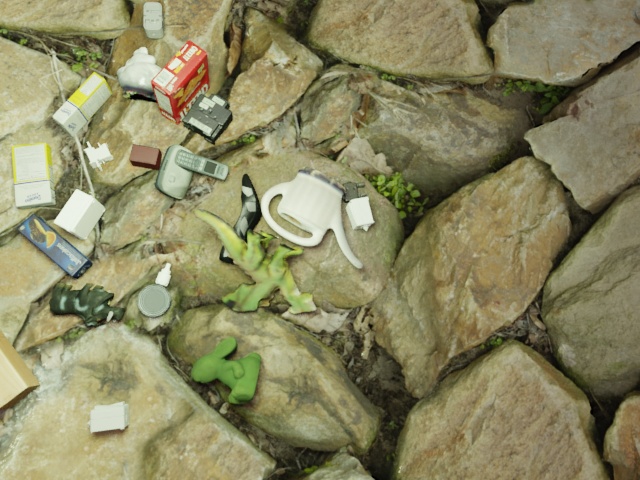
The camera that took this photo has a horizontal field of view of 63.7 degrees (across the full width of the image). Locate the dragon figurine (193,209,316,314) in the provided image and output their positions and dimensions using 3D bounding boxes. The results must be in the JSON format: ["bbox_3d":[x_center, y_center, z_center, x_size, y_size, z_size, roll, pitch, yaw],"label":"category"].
[{"bbox_3d":[-0.186,0.090,1.397,0.409,0.123,0.241,23,98,-12],"label":"dragon figurine"}]

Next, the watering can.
[{"bbox_3d":[0.005,-0.075,1.488,0.348,0.103,0.227,27,77,3],"label":"watering can"}]

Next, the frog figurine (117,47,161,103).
[{"bbox_3d":[-0.522,-0.496,1.514,0.137,0.122,0.160,4,88,12],"label":"frog figurine"}]
